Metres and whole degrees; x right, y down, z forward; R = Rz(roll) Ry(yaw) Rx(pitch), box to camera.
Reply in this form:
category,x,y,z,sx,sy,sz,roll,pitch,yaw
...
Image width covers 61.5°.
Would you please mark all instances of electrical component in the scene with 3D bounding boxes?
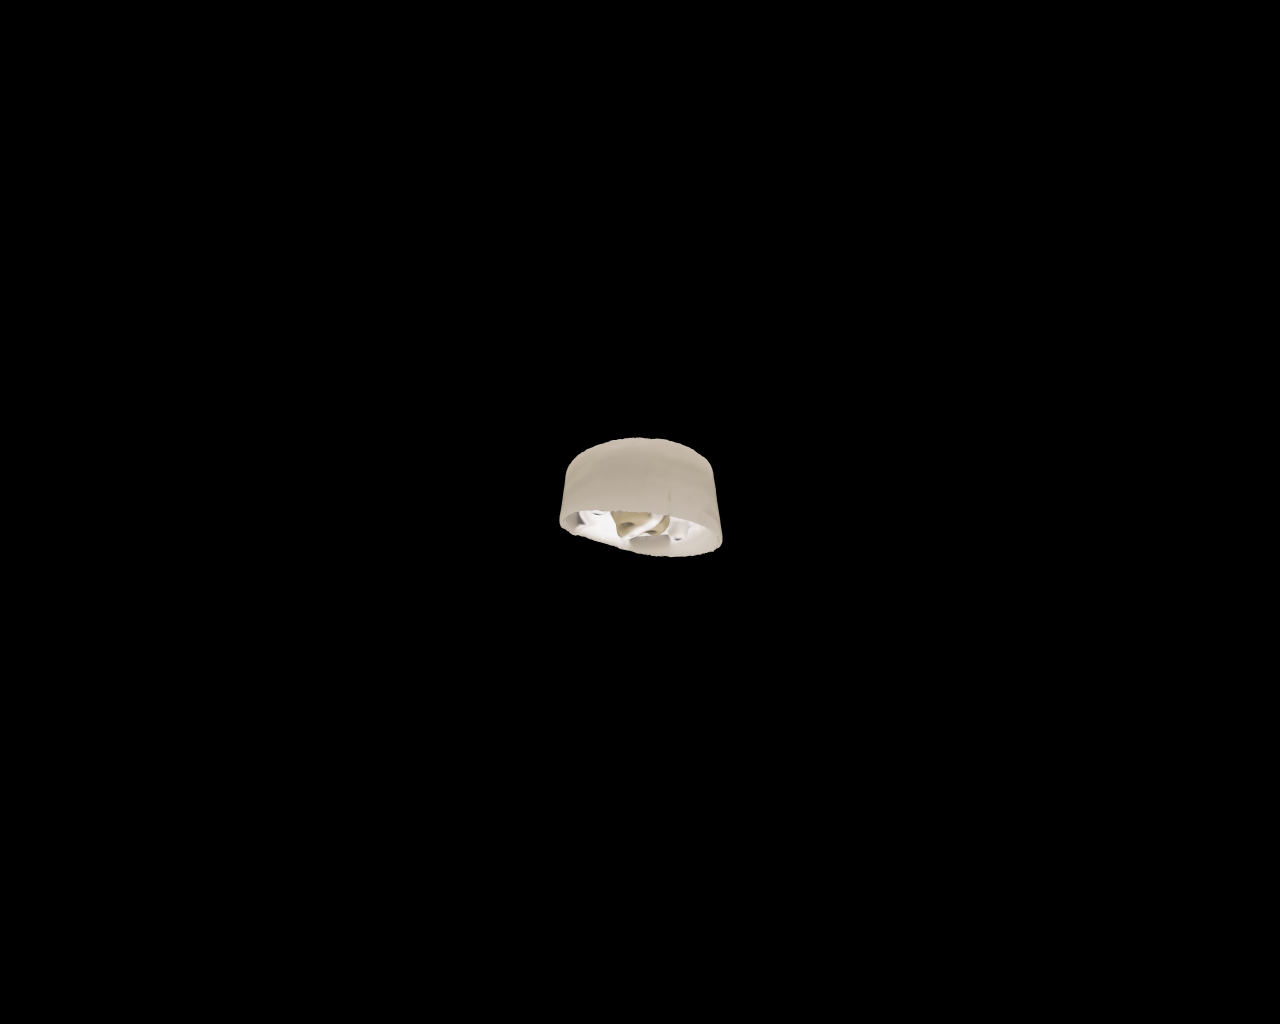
category,x,y,z,sx,sy,sz,roll,pitch,yaw
electrical component,0.001,-0.003,0.650,0.099,0.064,0.099,0,-27,0
